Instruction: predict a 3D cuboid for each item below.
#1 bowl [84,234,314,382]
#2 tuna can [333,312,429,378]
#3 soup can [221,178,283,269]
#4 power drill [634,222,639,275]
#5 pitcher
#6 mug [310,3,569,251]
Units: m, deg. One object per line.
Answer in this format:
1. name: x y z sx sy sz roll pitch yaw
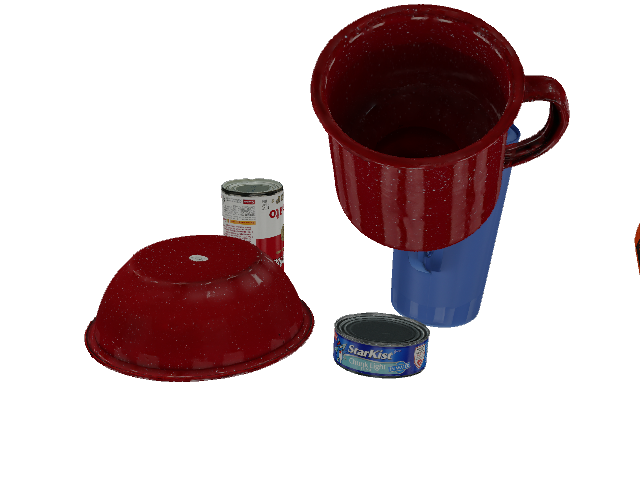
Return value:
1. bowl: -0.085 0.037 0.744 0.162 0.055 0.162 -2 21 0
2. tuna can: 0.054 0.094 0.958 0.086 0.034 0.086 4 14 -1
3. soup can: -0.073 -0.010 1.143 0.068 0.102 0.068 1 17 0
4. power drill: 0.262 -0.039 0.737 0.057 0.188 0.184 5 38 9
5. pitcher: 0.142 -0.022 1.232 0.149 0.243 0.145 -4 26 -20
6. mug: 0.057 -0.050 0.497 0.117 0.093 0.081 -10 -33 -1
